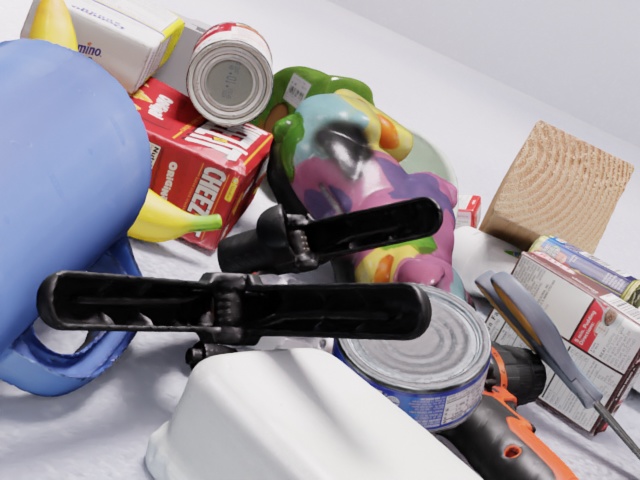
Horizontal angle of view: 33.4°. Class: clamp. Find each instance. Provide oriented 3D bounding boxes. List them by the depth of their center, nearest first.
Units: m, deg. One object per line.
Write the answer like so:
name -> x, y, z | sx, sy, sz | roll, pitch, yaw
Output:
clamp -> -0.054, 0.034, 0.528 | 0.164, 0.036, 0.210 | 4, -5, -13
clamp -> -0.004, 0.001, 0.670 | 0.120, 0.039, 0.172 | 1, -8, -22

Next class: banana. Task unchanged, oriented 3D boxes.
banana -> -0.151, -0.069, 0.727 | 0.198, 0.069, 0.037 | 55, -19, -4

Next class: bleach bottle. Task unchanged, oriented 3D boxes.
bleach bottle -> 0.199, 0.051, 0.913 | 0.251, 0.068, 0.102 | 29, 8, 26

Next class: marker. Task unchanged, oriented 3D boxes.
marker -> -0.024, 0.074, 0.620 | 0.120, 0.020, 0.020 | 12, 21, -35

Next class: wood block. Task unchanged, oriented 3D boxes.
wood block -> 0.203, -0.026, 0.970 | 0.091, 0.090, 0.206 | 27, -7, 6

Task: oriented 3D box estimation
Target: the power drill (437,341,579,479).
power drill -> 0.127, 0.121, 0.627 | 0.184, 0.057, 0.188 | 3, 25, -46

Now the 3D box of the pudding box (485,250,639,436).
pudding box -> 0.176, 0.073, 0.770 | 0.114, 0.090, 0.039 | 35, 19, 28

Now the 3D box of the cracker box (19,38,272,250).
cracker box -> -0.149, -0.085, 0.827 | 0.213, 0.072, 0.164 | 25, 17, 0

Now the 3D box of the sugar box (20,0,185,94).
sugar box -> -0.167, -0.166, 0.843 | 0.093, 0.048, 0.176 | 24, 19, -6

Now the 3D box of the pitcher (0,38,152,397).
pitcher -> -0.164, 0.000, 0.499 | 0.149, 0.145, 0.242 | 12, 21, 1

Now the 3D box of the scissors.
scissors -> 0.171, 0.091, 0.704 | 0.202, 0.016, 0.096 | 49, -3, 24

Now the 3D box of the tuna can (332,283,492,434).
tuna can -> 0.048, 0.062, 0.575 | 0.086, 0.034, 0.086 | 3, 38, -3

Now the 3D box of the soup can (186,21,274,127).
soup can -> -0.070, -0.132, 0.844 | 0.068, 0.068, 0.102 | 21, 16, -10

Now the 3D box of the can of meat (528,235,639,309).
can of meat -> 0.189, 0.057, 0.819 | 0.084, 0.102, 0.057 | 31, 15, 26

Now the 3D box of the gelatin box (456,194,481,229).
gelatin box -> 0.105, -0.024, 1.011 | 0.089, 0.030, 0.073 | 3, 13, 13
